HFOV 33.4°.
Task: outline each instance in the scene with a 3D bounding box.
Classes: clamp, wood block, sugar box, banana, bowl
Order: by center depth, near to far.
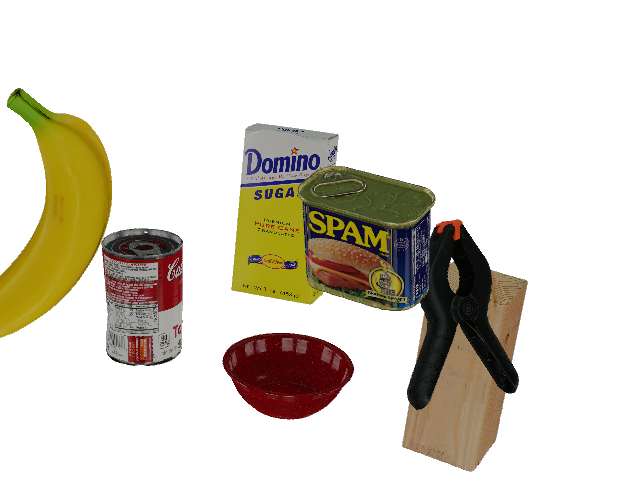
[{"bbox_3d":[-0.165,-0.005,0.631,0.069,0.198,0.037,18,36,-10],"label":"banana"},{"bbox_3d":[0.116,0.070,0.966,0.120,0.171,0.039,-14,1,-37],"label":"clamp"},{"bbox_3d":[-0.038,-0.028,1.113,0.093,0.176,0.048,9,16,14],"label":"sugar box"},{"bbox_3d":[0.162,0.140,1.205,0.090,0.206,0.090,16,22,23],"label":"wood block"},{"bbox_3d":[-0.041,0.174,1.318,0.162,0.055,0.162,4,22,-2],"label":"bowl"}]

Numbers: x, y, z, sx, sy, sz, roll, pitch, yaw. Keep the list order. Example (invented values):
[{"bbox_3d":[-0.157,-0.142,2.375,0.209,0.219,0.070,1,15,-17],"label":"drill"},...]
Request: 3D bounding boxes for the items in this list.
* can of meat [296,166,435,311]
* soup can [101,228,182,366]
[{"bbox_3d":[0.035,0.000,0.813,0.102,0.084,0.057,17,38,27],"label":"can of meat"},{"bbox_3d":[-0.152,0.049,0.916,0.068,0.102,0.068,2,20,-1],"label":"soup can"}]
